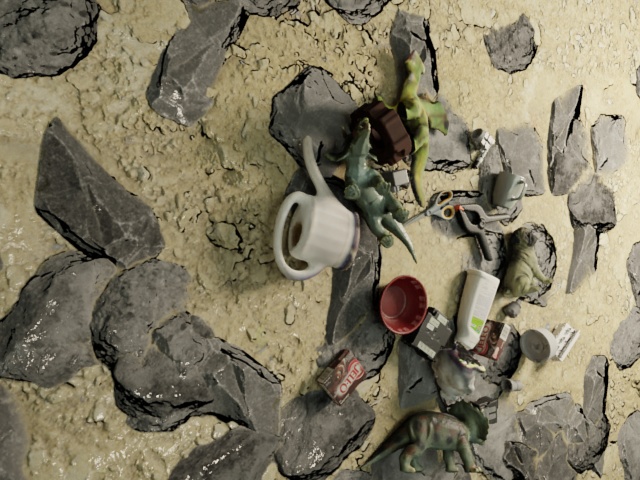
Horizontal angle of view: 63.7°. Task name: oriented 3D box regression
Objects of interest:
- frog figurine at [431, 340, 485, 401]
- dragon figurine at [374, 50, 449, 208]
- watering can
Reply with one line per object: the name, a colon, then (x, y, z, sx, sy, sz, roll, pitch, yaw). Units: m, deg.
frog figurine: (0.375, 0.390, 1.471, 0.138, 0.157, 0.123, 36, 22, 18)
dragon figurine: (0.286, -0.312, 1.416, 0.245, 0.408, 0.122, -23, 10, -35)
watering can: (0.004, -0.063, 1.260, 0.223, 0.350, 0.104, 19, -11, -29)
